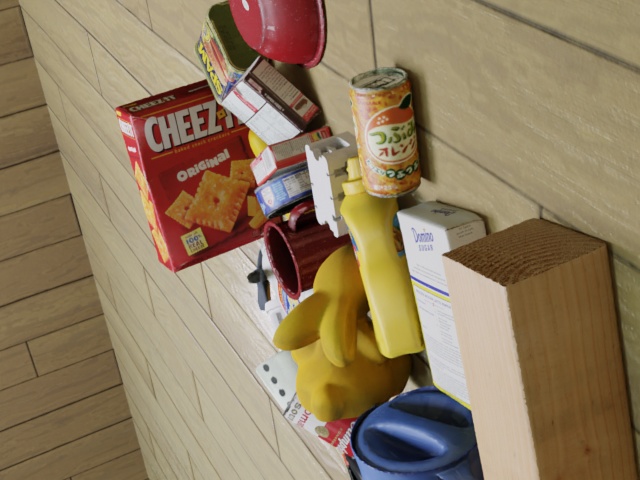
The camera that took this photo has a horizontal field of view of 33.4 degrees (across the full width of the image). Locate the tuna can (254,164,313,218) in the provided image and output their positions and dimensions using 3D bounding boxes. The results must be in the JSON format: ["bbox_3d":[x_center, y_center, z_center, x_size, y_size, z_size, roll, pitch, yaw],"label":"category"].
[{"bbox_3d":[-0.027,-0.055,1.180,0.034,0.086,0.086,67,161,5],"label":"tuna can"}]

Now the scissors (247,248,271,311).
[{"bbox_3d":[-0.079,0.065,1.401,0.201,0.016,0.096,-75,-16,-74],"label":"scissors"}]

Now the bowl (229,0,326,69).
[{"bbox_3d":[-0.054,-0.250,1.109,0.162,0.055,0.162,53,154,39],"label":"bowl"}]

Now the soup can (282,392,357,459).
[{"bbox_3d":[0.014,0.209,1.287,0.102,0.068,0.069,31,154,3],"label":"soup can"}]

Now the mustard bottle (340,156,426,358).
[{"bbox_3d":[0.061,0.011,1.031,0.096,0.058,0.191,-51,-54,-76],"label":"mustard bottle"}]

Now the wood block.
[{"bbox_3d":[0.167,0.100,0.804,0.091,0.090,0.206,29,136,62],"label":"wood block"}]

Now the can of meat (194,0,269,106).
[{"bbox_3d":[-0.104,-0.222,1.271,0.102,0.057,0.084,65,158,14],"label":"can of meat"}]

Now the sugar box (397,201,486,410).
[{"bbox_3d":[0.122,0.058,0.952,0.093,0.048,0.176,-153,49,-64],"label":"sugar box"}]

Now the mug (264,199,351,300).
[{"bbox_3d":[-0.008,0.001,1.189,0.093,0.081,0.117,51,153,43],"label":"mug"}]

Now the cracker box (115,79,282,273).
[{"bbox_3d":[-0.149,-0.087,1.360,0.072,0.164,0.214,30,136,59],"label":"cracker box"}]

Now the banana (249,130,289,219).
[{"bbox_3d":[-0.041,-0.062,1.284,0.198,0.037,0.070,65,158,15],"label":"banana"}]

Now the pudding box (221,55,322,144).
[{"bbox_3d":[-0.057,-0.149,1.187,0.090,0.039,0.114,40,165,-9],"label":"pudding box"}]

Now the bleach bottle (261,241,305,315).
[{"bbox_3d":[-0.012,0.082,1.311,0.251,0.068,0.102,-128,29,-46],"label":"bleach bottle"}]

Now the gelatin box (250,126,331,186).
[{"bbox_3d":[-0.031,-0.092,1.174,0.030,0.073,0.089,69,161,4],"label":"gelatin box"}]

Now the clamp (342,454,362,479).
[{"bbox_3d":[0.077,0.342,1.361,0.171,0.039,0.120,63,158,19],"label":"clamp"}]

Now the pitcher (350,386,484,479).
[{"bbox_3d":[0.122,0.281,1.052,0.145,0.149,0.243,-2,118,24],"label":"pitcher"}]

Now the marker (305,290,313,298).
[{"bbox_3d":[0.027,0.057,1.192,0.121,0.020,0.020,-10,100,51],"label":"marker"}]
